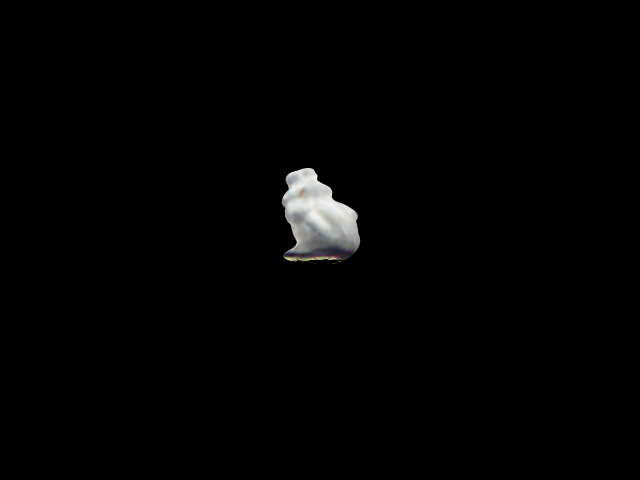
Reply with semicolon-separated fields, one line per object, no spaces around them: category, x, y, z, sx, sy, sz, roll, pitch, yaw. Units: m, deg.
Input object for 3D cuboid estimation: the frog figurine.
frog figurine;0.003;-0.043;0.850;0.137;0.161;0.122;5;-9;-31
